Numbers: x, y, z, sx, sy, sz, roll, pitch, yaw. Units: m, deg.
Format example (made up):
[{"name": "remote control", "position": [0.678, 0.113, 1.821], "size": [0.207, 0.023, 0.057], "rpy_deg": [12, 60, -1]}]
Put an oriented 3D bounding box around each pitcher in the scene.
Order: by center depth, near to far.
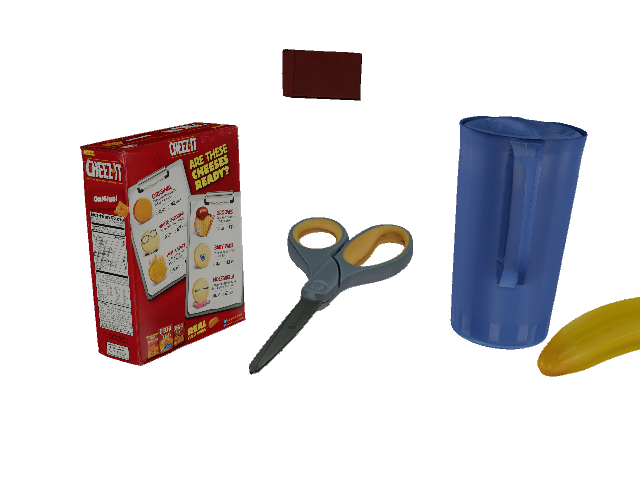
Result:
[{"name": "pitcher", "position": [0.204, -0.008, 1.147], "size": [0.148, 0.243, 0.145], "rpy_deg": [-9, 20, -38]}]

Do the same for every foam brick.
[{"name": "foam brick", "position": [0.001, -0.179, 1.155], "size": [0.078, 0.051, 0.053], "rpy_deg": [0, 11, -14]}]

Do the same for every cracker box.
[{"name": "cracker box", "position": [-0.155, -0.002, 1.077], "size": [0.072, 0.214, 0.163], "rpy_deg": [8, 18, 35]}]

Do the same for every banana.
[{"name": "banana", "position": [0.249, 0.066, 0.766], "size": [0.197, 0.037, 0.069], "rpy_deg": [-1, 33, -2]}]

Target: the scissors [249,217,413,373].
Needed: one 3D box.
[{"name": "scissors", "position": [-0.014, 0.026, 0.700], "size": [0.096, 0.016, 0.201], "rpy_deg": [21, 32, 32]}]
